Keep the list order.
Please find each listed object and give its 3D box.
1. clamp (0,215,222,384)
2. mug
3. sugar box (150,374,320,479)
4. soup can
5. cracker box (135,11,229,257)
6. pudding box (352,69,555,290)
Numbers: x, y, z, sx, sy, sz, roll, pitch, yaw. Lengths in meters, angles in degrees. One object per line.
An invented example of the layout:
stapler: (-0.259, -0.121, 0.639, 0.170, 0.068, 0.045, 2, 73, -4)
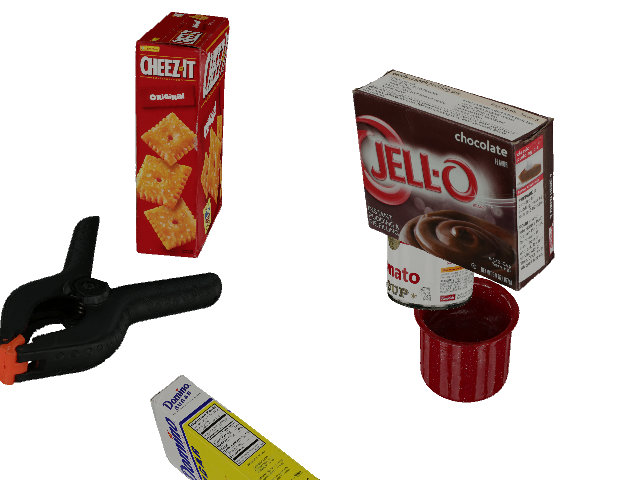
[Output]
clamp: (-0.161, 0.037, 0.716, 0.120, 0.039, 0.171, 25, 31, 27)
mug: (0.132, 0.085, 0.981, 0.093, 0.081, 0.117, -1, 39, 4)
sugar box: (-0.069, 0.197, 0.909, 0.176, 0.093, 0.048, 27, 51, 33)
soup can: (0.084, -0.006, 0.810, 0.068, 0.102, 0.068, 0, 19, 0)
cracker box: (-0.139, -0.111, 1.090, 0.072, 0.214, 0.164, 6, 22, 2)
pudding box: (0.071, -0.035, 0.576, 0.114, 0.090, 0.039, 23, 46, 39)
